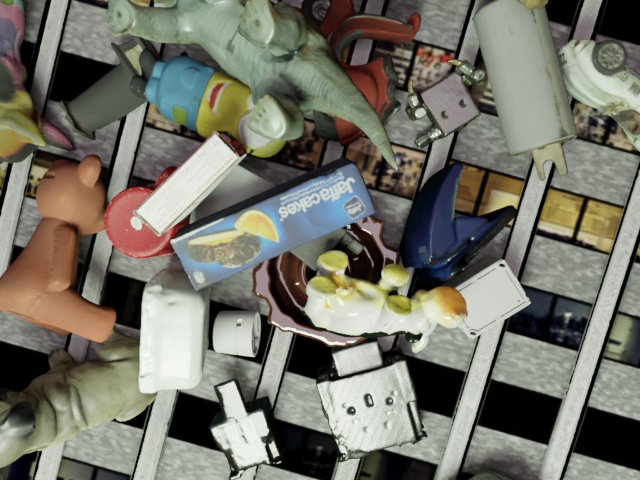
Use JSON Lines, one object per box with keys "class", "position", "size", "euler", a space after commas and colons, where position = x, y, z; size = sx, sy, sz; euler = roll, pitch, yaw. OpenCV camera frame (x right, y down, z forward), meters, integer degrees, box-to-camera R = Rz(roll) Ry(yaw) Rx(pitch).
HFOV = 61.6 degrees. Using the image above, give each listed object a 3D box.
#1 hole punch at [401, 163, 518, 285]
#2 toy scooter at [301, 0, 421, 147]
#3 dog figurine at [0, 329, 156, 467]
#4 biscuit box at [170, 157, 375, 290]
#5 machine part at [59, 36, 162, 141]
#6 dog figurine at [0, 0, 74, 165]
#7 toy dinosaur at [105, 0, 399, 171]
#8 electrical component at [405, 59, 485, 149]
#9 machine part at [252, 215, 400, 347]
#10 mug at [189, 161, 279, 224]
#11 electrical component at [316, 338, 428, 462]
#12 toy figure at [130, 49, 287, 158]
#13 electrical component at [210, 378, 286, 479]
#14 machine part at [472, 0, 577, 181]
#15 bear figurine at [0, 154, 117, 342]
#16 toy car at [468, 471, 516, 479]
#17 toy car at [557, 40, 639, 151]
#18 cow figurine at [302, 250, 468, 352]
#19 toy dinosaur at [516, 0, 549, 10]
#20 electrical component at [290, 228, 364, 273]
{"class": "hole punch", "position": [0.137, -0.016, 0.602], "size": [0.092, 0.142, 0.116], "euler": [44, 80, -3]}
{"class": "toy scooter", "position": [0.053, -0.203, 0.618], "size": [0.135, 0.075, 0.183], "euler": [-6, 89, 3]}
{"class": "dog figurine", "position": [-0.270, 0.180, 0.594], "size": [0.172, 0.190, 0.121], "euler": [-24, 93, 2]}
{"class": "biscuit box", "position": [-0.047, -0.020, 0.557], "size": [0.203, 0.063, 0.059], "euler": [-24, 103, 0]}
{"class": "machine part", "position": [-0.245, -0.181, 0.647], "size": [0.139, 0.039, 0.084], "euler": [-38, 100, 2]}
{"class": "dog figurine", "position": [-0.368, -0.197, 0.617], "size": [0.219, 0.108, 0.191], "euler": [43, 91, -6]}
{"class": "toy dinosaur", "position": [-0.060, -0.204, 0.546], "size": [0.405, 0.192, 0.131], "euler": [43, 124, 7]}
{"class": "electrical component", "position": [0.147, -0.163, 0.631], "size": [0.102, 0.045, 0.078], "euler": [-26, 91, 3]}
{"class": "machine part", "position": [0.007, 0.037, 0.644], "size": [0.179, 0.056, 0.179], "euler": [0, 93, 2]}
{"class": "mug", "position": [-0.097, -0.032, 0.626], "size": [0.110, 0.080, 0.107], "euler": [36, 100, 24]}
{"class": "electrical component", "position": [0.058, 0.187, 0.651], "size": [0.115, 0.058, 0.134], "euler": [-17, 94, 1]}
{"class": "toy figure", "position": [-0.119, -0.156, 0.615], "size": [0.180, 0.089, 0.082], "euler": [21, 107, 0]}
{"class": "electrical component", "position": [-0.096, 0.225, 0.662], "size": [0.075, 0.048, 0.119], "euler": [-23, 92, 3]}
{"class": "machine part", "position": [0.232, -0.186, 0.612], "size": [0.079, 0.079, 0.243], "euler": [-17, 94, 3]}
{"class": "bear figurine", "position": [-0.292, 0.005, 0.635], "size": [0.120, 0.131, 0.196], "euler": [-3, 60, 35]}
{"class": "toy car", "position": [0.216, 0.334, 0.636], "size": [0.161, 0.109, 0.103], "euler": [30, 76, -9]}
{"class": "toy car", "position": [0.352, -0.155, 0.611], "size": [0.202, 0.073, 0.056], "euler": [38, 94, -1]}
{"class": "cow figurine", "position": [0.066, 0.077, 0.575], "size": [0.167, 0.068, 0.098], "euler": [14, 135, 1]}
{"class": "toy dinosaur", "position": [0.181, -0.334, 0.553], "size": [0.471, 0.105, 0.199], "euler": [-27, 63, -19]}
{"class": "electrical component", "position": [-0.001, -0.002, 0.604], "size": [0.094, 0.021, 0.063], "euler": [37, 93, 2]}
